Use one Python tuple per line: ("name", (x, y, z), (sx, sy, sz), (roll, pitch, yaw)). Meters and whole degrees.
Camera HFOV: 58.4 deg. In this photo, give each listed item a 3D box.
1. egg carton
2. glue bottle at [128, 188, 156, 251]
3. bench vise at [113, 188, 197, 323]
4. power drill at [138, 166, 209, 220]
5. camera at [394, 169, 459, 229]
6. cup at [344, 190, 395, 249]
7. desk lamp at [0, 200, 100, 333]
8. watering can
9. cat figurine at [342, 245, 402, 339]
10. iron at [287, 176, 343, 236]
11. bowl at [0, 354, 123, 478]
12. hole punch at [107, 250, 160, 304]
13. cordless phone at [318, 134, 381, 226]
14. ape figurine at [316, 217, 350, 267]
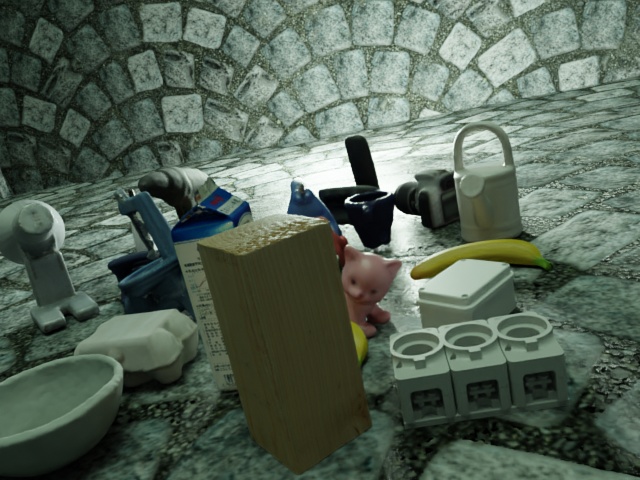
("egg carton", (-0.235, 0.141, 0.737), (0.150, 0.069, 0.107), (-8, 17, 12))
("glue bottle", (-0.369, -0.024, 1.194), (0.037, 0.173, 0.078), (-13, 17, -2))
("bench vise", (-0.219, 0.018, 0.866), (0.207, 0.220, 0.121), (-11, 17, 4))
("power drill", (-0.272, -0.050, 1.148), (0.075, 0.208, 0.230), (-8, 17, 14))
("camera", (0.221, -0.094, 1.131), (0.143, 0.101, 0.136), (-23, 20, -33))
("cup", (0.095, -0.030, 1.019), (0.091, 0.095, 0.118), (-9, 17, 10))
("desk lamp", (-0.492, 0.032, 1.025), (0.118, 0.214, 0.202), (-23, 20, -32))
("watering can", (0.272, -0.097, 0.939), (0.101, 0.194, 0.173), (-10, 17, 8))
("cat figurine", (0.043, 0.057, 0.730), (0.127, 0.118, 0.067), (2, 22, 40))
("iron", (-0.034, -0.064, 1.141), (0.118, 0.141, 0.258), (-14, 17, -4))
("bowl", (-0.281, 0.191, 0.596), (0.167, 0.075, 0.167), (-11, 17, 4))
("hole punch", (-0.321, 0.055, 1.042), (0.108, 0.091, 0.101), (-14, 17, -4))
("cordless phone", (0.061, -0.128, 1.207), (0.147, 0.185, 0.094), (-2, 20, 31))
("ape figurine", (0.009, 0.003, 0.976), (0.077, 0.092, 0.076), (-10, 17, 8))
